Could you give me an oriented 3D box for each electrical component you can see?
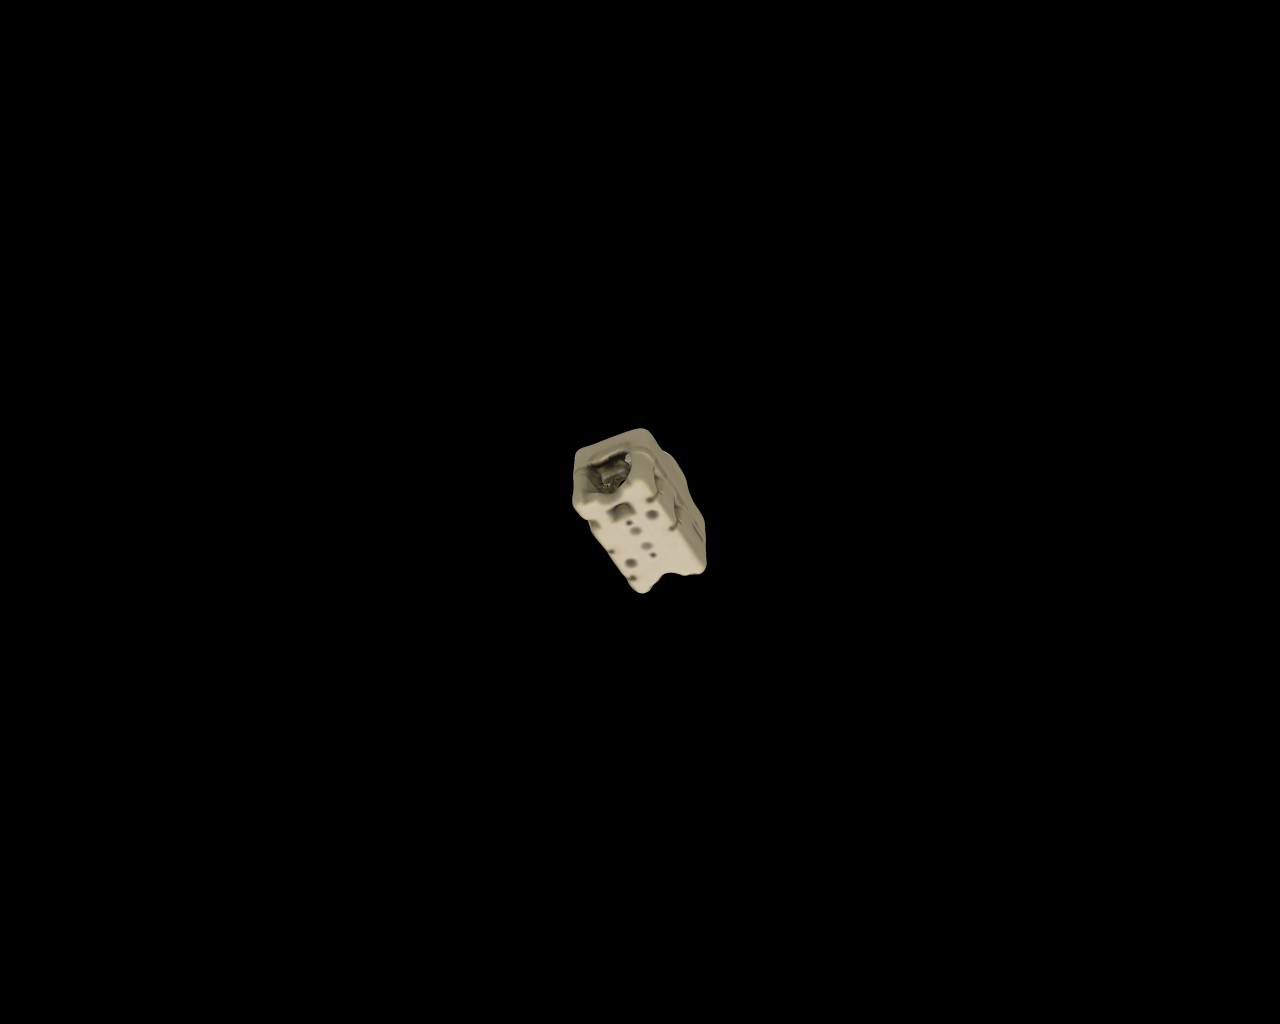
[{"bbox_3d":[0.001,-0.003,0.650,0.050,0.056,0.089,-20,-50,17],"label":"electrical component"}]
